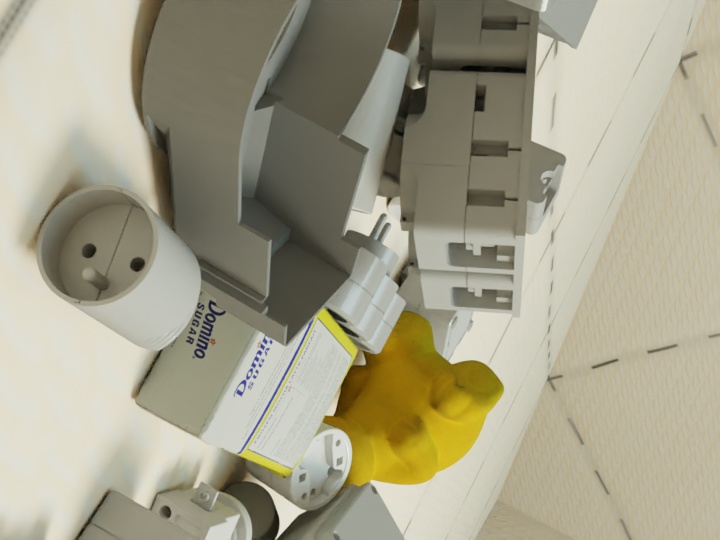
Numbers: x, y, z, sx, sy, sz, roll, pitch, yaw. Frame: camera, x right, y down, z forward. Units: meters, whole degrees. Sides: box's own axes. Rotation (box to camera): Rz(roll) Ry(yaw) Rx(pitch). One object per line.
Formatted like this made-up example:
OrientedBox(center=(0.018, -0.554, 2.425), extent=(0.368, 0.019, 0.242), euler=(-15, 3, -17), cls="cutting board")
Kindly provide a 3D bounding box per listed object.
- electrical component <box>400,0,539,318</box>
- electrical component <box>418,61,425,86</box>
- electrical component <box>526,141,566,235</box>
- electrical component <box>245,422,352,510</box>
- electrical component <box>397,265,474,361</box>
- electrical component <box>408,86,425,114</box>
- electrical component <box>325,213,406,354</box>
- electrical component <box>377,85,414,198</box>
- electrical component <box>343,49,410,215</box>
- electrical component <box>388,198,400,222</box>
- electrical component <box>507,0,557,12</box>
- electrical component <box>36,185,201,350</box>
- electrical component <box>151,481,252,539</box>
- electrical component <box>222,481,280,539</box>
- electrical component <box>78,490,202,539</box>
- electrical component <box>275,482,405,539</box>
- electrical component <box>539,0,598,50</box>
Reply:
OrientedBox(center=(0.061, -0.082, 0.571), extent=(0.105, 0.060, 0.186), euler=(74, 21, -66), cls="electrical component")
OrientedBox(center=(0.078, -0.134, 0.698), extent=(0.058, 0.057, 0.078), euler=(-69, 164, 16), cls="electrical component")
OrientedBox(center=(0.107, -0.072, 0.832), extent=(0.050, 0.089, 0.055), euler=(-58, 164, -23), cls="electrical component")
OrientedBox(center=(-0.041, 0.120, 0.695), extent=(0.055, 0.047, 0.055), euler=(-22, 121, -43), cls="electrical component")
OrientedBox(center=(0.059, 0.037, 0.899), extent=(0.061, 0.061, 0.096), euler=(-55, 162, -33), cls="electrical component")
OrientedBox(center=(0.051, -0.079, 0.657), extent=(0.081, 0.063, 0.042), euler=(-18, 152, -8), cls="electrical component")
OrientedBox(center=(0.000, 0.000, 0.659), extent=(0.073, 0.052, 0.138), euler=(-62, 165, -9), cls="electrical component")
OrientedBox(center=(0.012, -0.074, 0.601), extent=(0.048, 0.048, 0.062), euler=(31, 78, -75), cls="electrical component")
OrientedBox(center=(-0.005, -0.069, 0.538), extent=(0.079, 0.043, 0.077), euler=(-16, 120, -87), cls="electrical component")
OrientedBox(center=(0.059, -0.060, 0.776), extent=(0.077, 0.044, 0.079), euler=(-61, 164, -15), cls="electrical component")
OrientedBox(center=(0.079, -0.203, 0.496), extent=(0.186, 0.105, 0.060), euler=(-54, 162, -33), cls="electrical component")
OrientedBox(center=(-0.083, 0.003, 0.401), extent=(0.043, 0.043, 0.081), euler=(-62, 165, -11), cls="electrical component")
OrientedBox(center=(-0.092, 0.150, 0.605), extent=(0.055, 0.048, 0.066), euler=(7, 108, -66), cls="electrical component")
OrientedBox(center=(-0.073, 0.167, 0.706), extent=(0.040, 0.040, 0.078), euler=(-58, 164, -24), cls="electrical component")
OrientedBox(center=(-0.102, 0.162, 0.517), extent=(0.075, 0.083, 0.047), euler=(-58, 164, -22), cls="electrical component")
OrientedBox(center=(-0.011, 0.191, 0.685), extent=(0.057, 0.078, 0.113), euler=(-30, 178, 16), cls="electrical component")
OrientedBox(center=(0.128, -0.219, 0.724), extent=(0.105, 0.060, 0.186), euler=(-68, 165, 12), cls="electrical component")
